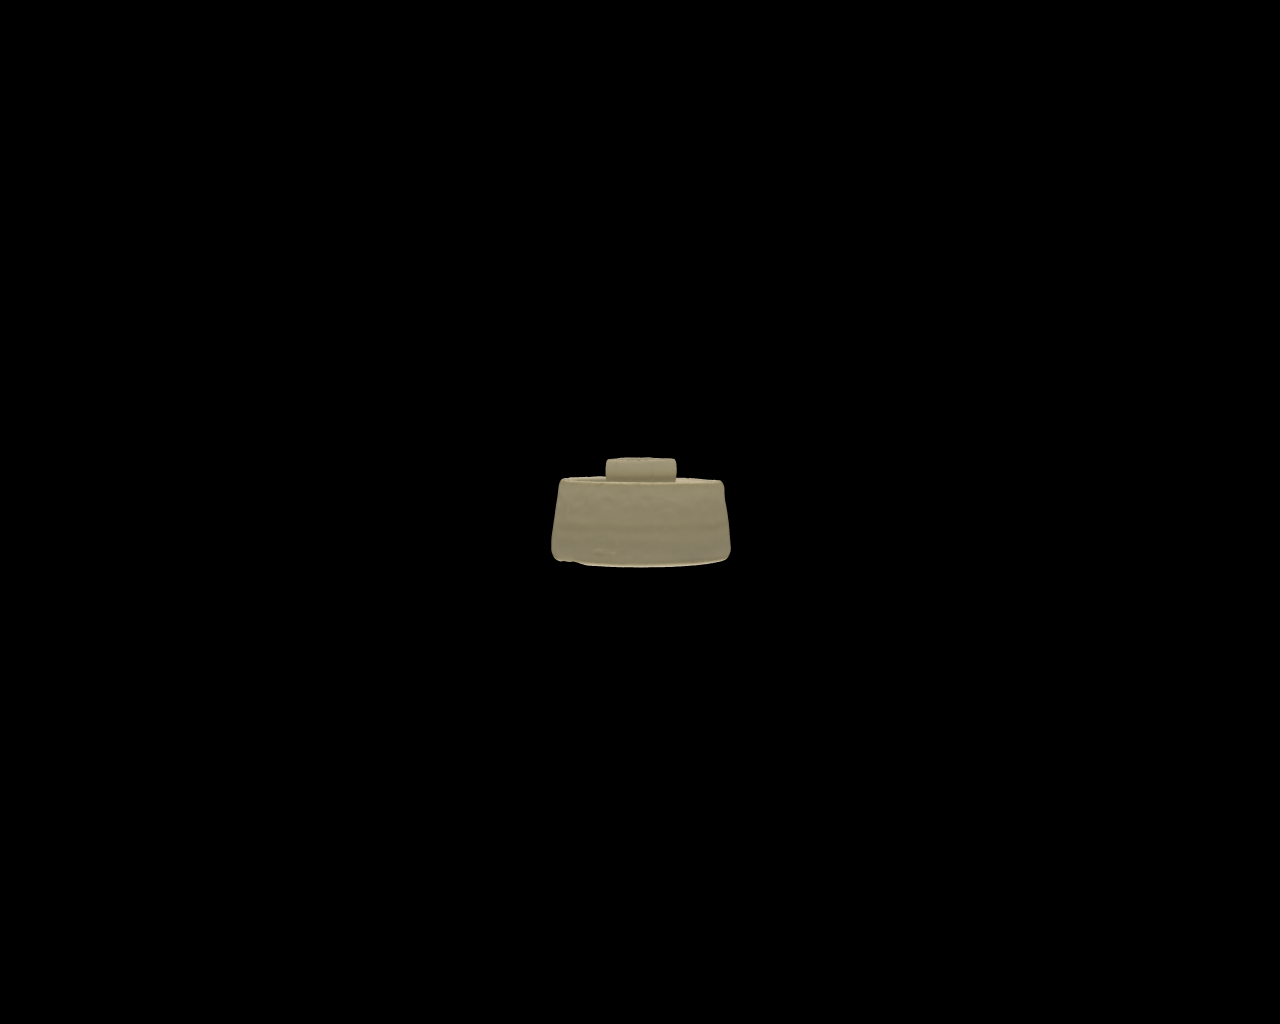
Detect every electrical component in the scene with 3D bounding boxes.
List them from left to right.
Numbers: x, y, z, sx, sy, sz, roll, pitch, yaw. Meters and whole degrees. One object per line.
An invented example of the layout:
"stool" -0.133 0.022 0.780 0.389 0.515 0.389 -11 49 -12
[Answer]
"electrical component" 0.001 -0.003 0.650 0.108 0.060 0.108 0 4 0
